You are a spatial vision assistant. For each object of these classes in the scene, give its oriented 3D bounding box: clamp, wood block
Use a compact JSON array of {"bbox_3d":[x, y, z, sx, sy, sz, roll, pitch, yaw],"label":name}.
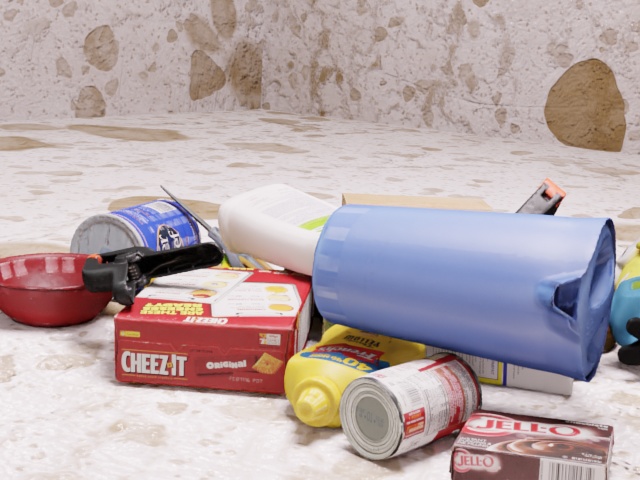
[{"bbox_3d":[-0.188,0.033,1.044,0.172,0.039,0.120,-6,10,43],"label":"clamp"},{"bbox_3d":[0.135,-0.014,1.532,0.206,0.091,0.090,2,11,-3],"label":"wood block"},{"bbox_3d":[0.199,0.023,1.165,0.036,0.210,0.164,42,20,19],"label":"clamp"}]

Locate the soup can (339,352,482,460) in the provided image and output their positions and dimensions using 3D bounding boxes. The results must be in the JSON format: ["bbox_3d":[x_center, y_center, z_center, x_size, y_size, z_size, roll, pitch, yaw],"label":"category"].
[{"bbox_3d":[0.074,0.133,0.861,0.102,0.068,0.069,-9,17,-44],"label":"soup can"}]

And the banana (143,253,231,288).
[{"bbox_3d":[-0.147,0.048,1.229,0.070,0.037,0.197,38,16,22],"label":"banana"}]

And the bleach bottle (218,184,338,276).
[{"bbox_3d":[-0.007,0.001,1.123,0.102,0.068,0.251,-22,24,-26],"label":"bleach bottle"}]

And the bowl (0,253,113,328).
[{"bbox_3d":[-0.292,0.057,1.170,0.162,0.055,0.162,3,12,-1],"label":"bowl"}]

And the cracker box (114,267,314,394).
[{"bbox_3d":[-0.096,0.083,1.057,0.164,0.072,0.213,3,13,5],"label":"cracker box"}]

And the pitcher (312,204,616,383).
[{"bbox_3d":[0.126,0.036,0.910,0.243,0.149,0.144,8,47,25],"label":"pitcher"}]

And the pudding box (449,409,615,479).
[{"bbox_3d":[0.162,0.163,0.808,0.114,0.039,0.090,7,12,17],"label":"pudding box"}]

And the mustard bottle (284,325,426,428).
[{"bbox_3d":[0.022,0.120,0.935,0.096,0.058,0.191,13,15,19],"label":"mustard bottle"}]

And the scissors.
[{"bbox_3d":[-0.123,0.003,1.302,0.201,0.016,0.096,37,12,-6],"label":"scissors"}]

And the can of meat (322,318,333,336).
[{"bbox_3d":[0.053,0.084,1.124,0.102,0.057,0.084,3,10,-1],"label":"can of meat"}]

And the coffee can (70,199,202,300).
[{"bbox_3d":[-0.222,0.009,1.304,0.103,0.103,0.140,7,12,21],"label":"coffee can"}]

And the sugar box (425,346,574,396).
[{"bbox_3d":[0.156,0.089,1.019,0.176,0.093,0.048,6,32,15],"label":"sugar box"}]
